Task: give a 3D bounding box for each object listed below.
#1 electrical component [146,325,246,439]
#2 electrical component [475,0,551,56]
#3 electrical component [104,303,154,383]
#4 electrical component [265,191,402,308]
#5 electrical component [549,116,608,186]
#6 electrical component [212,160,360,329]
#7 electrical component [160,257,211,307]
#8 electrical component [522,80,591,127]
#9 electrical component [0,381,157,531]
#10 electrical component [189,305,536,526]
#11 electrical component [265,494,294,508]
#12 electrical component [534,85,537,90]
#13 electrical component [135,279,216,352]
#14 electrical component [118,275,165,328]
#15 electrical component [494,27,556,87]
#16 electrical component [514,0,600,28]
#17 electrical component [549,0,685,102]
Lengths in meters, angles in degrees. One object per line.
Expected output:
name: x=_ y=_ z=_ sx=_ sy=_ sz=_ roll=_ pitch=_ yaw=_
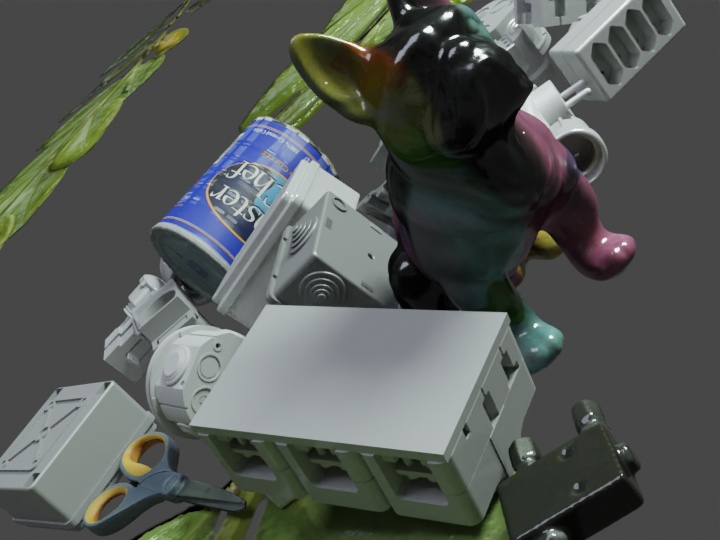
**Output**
electrical component: x=-0.103 y=0.079 z=0.745 sx=0.051 sy=0.080 sz=0.080 roll=0 pitch=46 yaw=51
electrical component: x=0.118 y=-0.192 z=0.919 sx=0.080 sy=0.051 sz=0.080 roll=-34 pitch=23 yaw=17
electrical component: x=-0.197 y=0.063 z=0.967 sx=0.055 sy=0.048 sz=0.066 roll=-46 pitch=22 yaw=7
electrical component: x=-0.007 y=0.005 z=0.703 sx=0.048 sy=0.100 sz=0.099 roll=-44 pitch=19 yaw=27
electrical component: x=0.138 y=-0.078 z=0.700 sx=0.040 sy=0.040 sz=0.046 roll=-35 pitch=17 yaw=15
electrical component: x=-0.054 y=-0.017 z=0.814 sx=0.108 sy=0.056 sz=0.108 roll=-54 pitch=8 yaw=18
electrical component: x=-0.155 y=0.003 z=0.998 sx=0.055 sy=0.055 sz=0.047 roll=-41 pitch=26 yaw=1
electrical component: x=0.127 y=-0.107 z=0.759 sx=0.079 sy=0.044 sz=0.077 roll=-34 pitch=24 yaw=16
electrical component: x=-0.232 y=0.147 z=0.855 sx=0.109 sy=0.056 sz=0.108 roll=-12 pitch=36 yaw=49
electrical component: x=0.003 y=0.072 z=0.554 sx=0.150 sy=0.061 sz=0.089 roll=1 pitch=44 yaw=33
electrical component: x=-0.038 y=0.089 z=0.664 sx=0.076 sy=0.047 sz=0.083 roll=-38 pitch=23 yaw=8
electrical component: x=0.107 y=-0.141 z=0.830 sx=0.048 sy=0.062 sz=0.048 roll=-34 pitch=24 yaw=17
electrical component: x=-0.148 y=0.049 z=0.889 sx=0.042 sy=0.063 sz=0.081 roll=-40 pitch=23 yaw=1
electrical component: x=-0.204 y=0.039 z=1.023 sx=0.062 sy=0.048 sz=0.048 roll=-48 pitch=23 yaw=0
electrical component: x=0.128 y=-0.166 z=0.864 sx=0.040 sy=0.046 sz=0.040 roll=-34 pitch=24 yaw=17
electrical component: x=0.169 y=-0.224 z=0.839 sx=0.089 sy=0.055 sz=0.050 roll=-10 pitch=19 yaw=-13
electrical component: x=0.178 y=-0.169 z=0.789 sx=0.083 sy=0.047 sz=0.076 roll=-44 pitch=23 yaw=-8
